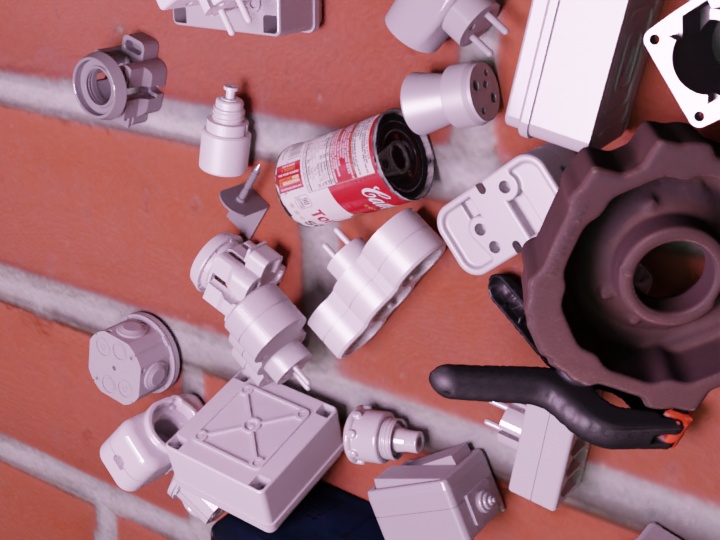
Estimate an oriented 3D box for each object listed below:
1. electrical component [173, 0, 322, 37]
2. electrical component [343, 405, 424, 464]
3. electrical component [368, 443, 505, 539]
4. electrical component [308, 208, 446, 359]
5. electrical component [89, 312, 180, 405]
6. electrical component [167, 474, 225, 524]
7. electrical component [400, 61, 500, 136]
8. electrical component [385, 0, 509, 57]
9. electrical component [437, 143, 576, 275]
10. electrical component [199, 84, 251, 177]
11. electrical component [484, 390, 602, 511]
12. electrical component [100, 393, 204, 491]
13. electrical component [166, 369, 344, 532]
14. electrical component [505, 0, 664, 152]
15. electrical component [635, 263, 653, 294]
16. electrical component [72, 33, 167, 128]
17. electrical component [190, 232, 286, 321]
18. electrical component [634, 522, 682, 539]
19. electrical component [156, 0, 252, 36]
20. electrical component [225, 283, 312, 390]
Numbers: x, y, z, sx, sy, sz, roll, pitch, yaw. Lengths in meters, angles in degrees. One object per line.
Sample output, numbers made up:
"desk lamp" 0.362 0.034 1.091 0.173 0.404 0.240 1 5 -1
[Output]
"electrical component" -0.086 -0.234 0.801 0.109 0.056 0.108 14 115 32
"electrical component" 0.021 0.136 0.870 0.062 0.048 0.048 3 109 28
"electrical component" 0.063 0.176 0.841 0.096 0.062 0.061 -18 96 39
"electrical component" 0.000 0.000 0.828 0.073 0.052 0.138 47 128 13
"electrical component" -0.214 0.084 1.018 0.080 0.051 0.080 14 114 32
"electrical component" -0.132 0.188 0.978 0.051 0.080 0.080 42 127 10
"electrical component" 0.062 -0.119 0.743 0.055 0.045 0.045 -4 104 37
"electrical component" 0.066 -0.176 0.719 0.079 0.043 0.077 46 128 13
"electrical component" 0.108 -0.043 0.728 0.095 0.059 0.053 -34 85 39
"electrical component" -0.108 -0.112 0.874 0.040 0.040 0.078 25 120 27
"electrical component" 0.125 0.117 0.783 0.076 0.047 0.083 22 119 29
"electrical component" -0.183 0.155 0.992 0.053 0.095 0.059 55 130 11
"electrical component" -0.087 0.150 0.907 0.109 0.109 0.056 19 135 30
"electrical component" 0.139 -0.136 0.659 0.057 0.078 0.113 23 119 24
"electrical component" 0.162 0.016 0.715 0.055 0.055 0.047 34 120 22
"electrical component" -0.206 -0.159 0.918 0.058 0.057 0.078 31 123 24
"electrical component" -0.105 0.005 0.904 0.057 0.058 0.078 36 124 17
"electrical component" 0.212 0.228 0.752 0.096 0.061 0.061 30 122 24
"electrical component" -0.099 -0.203 0.753 0.083 0.047 0.075 -24 92 39
"electrical component" -0.064 0.067 0.867 0.073 0.052 0.138 48 165 12
